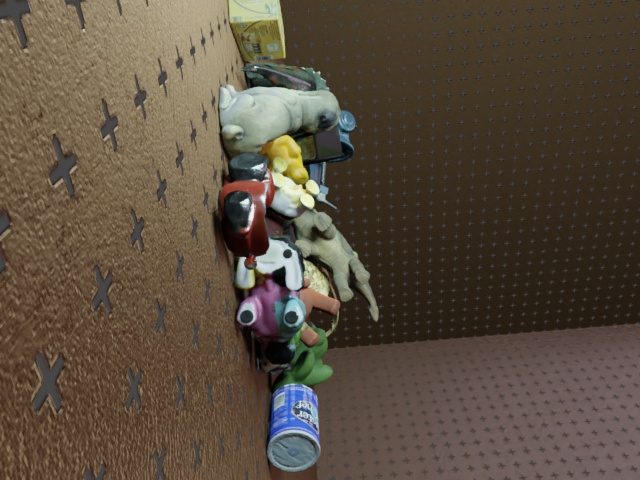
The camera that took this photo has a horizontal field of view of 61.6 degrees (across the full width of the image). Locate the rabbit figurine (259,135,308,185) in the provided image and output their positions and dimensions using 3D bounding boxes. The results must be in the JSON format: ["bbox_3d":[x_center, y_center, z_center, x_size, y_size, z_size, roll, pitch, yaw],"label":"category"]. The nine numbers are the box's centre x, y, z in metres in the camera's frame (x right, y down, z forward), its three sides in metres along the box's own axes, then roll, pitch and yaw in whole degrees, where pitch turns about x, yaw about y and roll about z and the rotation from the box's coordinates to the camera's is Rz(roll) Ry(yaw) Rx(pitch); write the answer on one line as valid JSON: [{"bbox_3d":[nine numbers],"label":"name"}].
[{"bbox_3d":[-0.099,-0.187,1.043,0.173,0.122,0.162,30,60,-66],"label":"rabbit figurine"}]

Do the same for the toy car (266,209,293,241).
[{"bbox_3d":[-0.100,-0.033,1.062,0.089,0.053,0.202,41,15,-14],"label":"toy car"}]

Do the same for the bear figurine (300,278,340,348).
[{"bbox_3d":[-0.048,0.118,1.044,0.120,0.132,0.195,-55,163,-14],"label":"bear figurine"}]

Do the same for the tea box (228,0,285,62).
[{"bbox_3d":[-0.125,-0.433,1.094,0.169,0.098,0.068,95,-9,-82],"label":"tea box"}]

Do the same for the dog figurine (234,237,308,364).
[{"bbox_3d":[-0.072,0.108,0.909,0.219,0.109,0.191,81,6,-71],"label":"dog figurine"}]

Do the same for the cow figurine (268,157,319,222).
[{"bbox_3d":[-0.093,-0.100,0.993,0.098,0.167,0.068,-36,-150,41],"label":"cow figurine"}]

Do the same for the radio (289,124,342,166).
[{"bbox_3d":[-0.057,-0.225,1.176,0.230,0.073,0.131,-1,-82,49],"label":"radio"}]

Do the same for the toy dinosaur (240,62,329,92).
[{"bbox_3d":[-0.070,-0.348,1.235,0.405,0.192,0.131,-98,-179,-78],"label":"toy dinosaur"}]

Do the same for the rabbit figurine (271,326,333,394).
[{"bbox_3d":[-0.041,0.287,1.203,0.121,0.159,0.170,41,53,-25],"label":"rabbit figurine"}]

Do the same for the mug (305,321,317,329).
[{"bbox_3d":[-0.065,0.250,1.455,0.081,0.110,0.107,-89,162,-56],"label":"mug"}]

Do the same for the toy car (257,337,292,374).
[{"bbox_3d":[-0.091,0.228,1.079,0.201,0.056,0.073,89,-10,-74],"label":"toy car"}]

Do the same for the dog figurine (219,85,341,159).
[{"bbox_3d":[-0.060,-0.197,0.874,0.172,0.191,0.121,-92,177,-52],"label":"dog figurine"}]

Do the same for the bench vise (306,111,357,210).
[{"bbox_3d":[-0.007,-0.193,1.264,0.128,0.224,0.240,22,64,-44],"label":"bench vise"}]

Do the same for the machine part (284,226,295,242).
[{"bbox_3d":[-0.097,-0.008,1.422,0.243,0.079,0.079,85,1,-57],"label":"machine part"}]

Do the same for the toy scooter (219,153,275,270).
[{"bbox_3d":[-0.105,-0.037,0.791,0.184,0.075,0.135,-89,174,-56],"label":"toy scooter"}]

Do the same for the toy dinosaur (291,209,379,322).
[{"bbox_3d":[-0.003,-0.004,1.257,0.471,0.105,0.198,54,4,-1],"label":"toy dinosaur"}]
